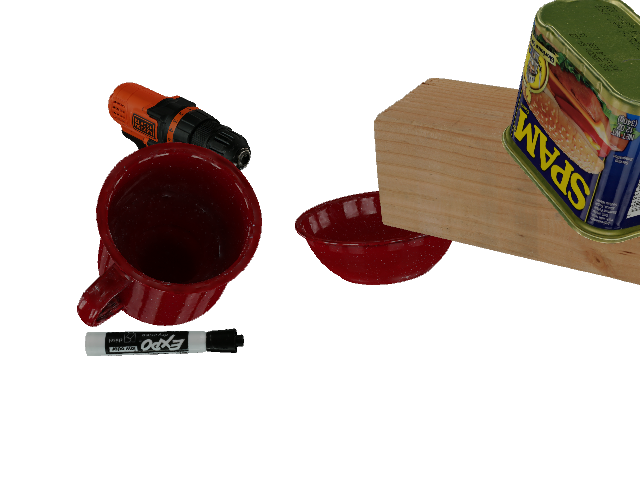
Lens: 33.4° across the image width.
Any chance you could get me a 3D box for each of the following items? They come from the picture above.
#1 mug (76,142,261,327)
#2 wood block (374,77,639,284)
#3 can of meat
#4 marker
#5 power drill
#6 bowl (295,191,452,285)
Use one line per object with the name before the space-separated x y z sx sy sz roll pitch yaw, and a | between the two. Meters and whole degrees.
mug | -0.096 0.009 0.626 0.117 0.093 0.082 -46 -4 -27
wood block | 0.150 -0.048 0.756 0.206 0.090 0.090 14 36 33
can of meat | 0.142 -0.064 0.541 0.057 0.084 0.102 -14 47 -18
marker | -0.120 0.079 0.824 0.121 0.020 0.020 -1 0 1
power drill | -0.146 -0.056 1.104 0.185 0.188 0.057 29 37 33
bowl | 0.059 0.000 1.004 0.162 0.055 0.162 -7 18 2
